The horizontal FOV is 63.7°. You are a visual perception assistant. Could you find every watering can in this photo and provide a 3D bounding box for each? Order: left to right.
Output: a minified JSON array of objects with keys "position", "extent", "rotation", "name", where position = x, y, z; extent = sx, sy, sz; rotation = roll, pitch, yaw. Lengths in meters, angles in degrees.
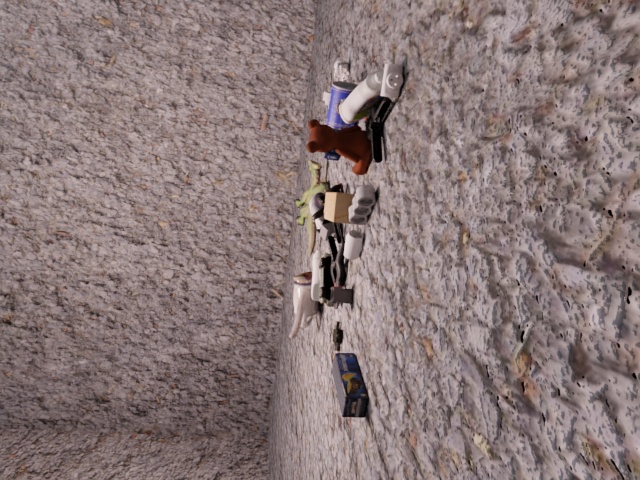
[{"position":[-0.063,0.250,2.062],"extent":[0.350,0.104,0.223],"rotation":[-35,-56,-75],"name":"watering can"}]

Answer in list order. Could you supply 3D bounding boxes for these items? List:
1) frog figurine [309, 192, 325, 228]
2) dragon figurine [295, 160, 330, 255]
[{"position":[0.006,-0.098,1.953],"extent":[0.156,0.123,0.140],"rotation":[-60,42,42],"name":"frog figurine"},{"position":[-0.018,-0.161,2.260],"extent":[0.238,0.122,0.418],"rotation":[127,141,-59],"name":"dragon figurine"}]
